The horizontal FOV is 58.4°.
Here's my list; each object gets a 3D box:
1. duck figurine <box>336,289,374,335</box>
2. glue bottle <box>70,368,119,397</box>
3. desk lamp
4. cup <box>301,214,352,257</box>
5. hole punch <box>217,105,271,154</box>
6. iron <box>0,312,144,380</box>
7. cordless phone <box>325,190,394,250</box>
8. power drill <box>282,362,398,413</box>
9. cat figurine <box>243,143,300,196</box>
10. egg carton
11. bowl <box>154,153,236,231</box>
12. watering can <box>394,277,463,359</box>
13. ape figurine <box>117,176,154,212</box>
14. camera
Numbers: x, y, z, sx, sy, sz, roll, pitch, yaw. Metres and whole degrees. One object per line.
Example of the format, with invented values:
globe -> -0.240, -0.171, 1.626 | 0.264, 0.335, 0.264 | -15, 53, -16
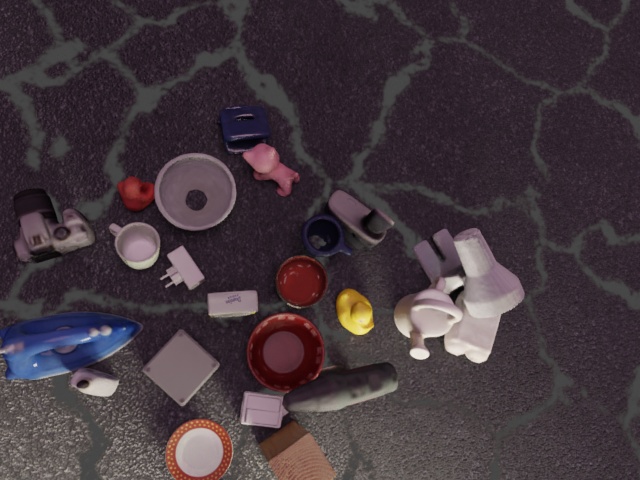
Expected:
duck figurine -> 0.080, 0.150, 1.221 | 0.077, 0.086, 0.104 | -28, 85, -15
glue bottle -> -0.424, 0.264, 1.056 | 0.078, 0.173, 0.037 | 22, 75, -5
desk lamp -> 0.312, 0.064, 1.216 | 0.118, 0.213, 0.203 | -30, 85, -15
cup -> 0.011, 0.004, 1.233 | 0.118, 0.095, 0.092 | 30, 75, -3
hole punch -> -0.167, -0.250, 1.254 | 0.109, 0.091, 0.101 | -8, 80, -12
iron -> -0.473, 0.186, 1.079 | 0.258, 0.141, 0.118 | -12, 81, -13
cordless phone -> 0.088, -0.057, 1.214 | 0.147, 0.185, 0.094 | 34, 75, -2
power drill -> 0.028, 0.290, 1.118 | 0.230, 0.208, 0.075 | -11, 80, -13
cat figurine -> -0.101, -0.161, 1.234 | 0.128, 0.117, 0.067 | 30, 75, -3
egg carton -> 0.337, 0.190, 1.270 | 0.107, 0.069, 0.150 | 21, 75, -6
bowl -> -0.262, -0.095, 1.212 | 0.167, 0.074, 0.167 | 2, 78, -10
watering can -> 0.229, 0.160, 1.191 | 0.101, 0.194, 0.173 | 2, 78, -10
ape figurine -> -0.382, -0.103, 1.182 | 0.078, 0.092, 0.076 | 24, 75, -5
camera -> -0.541, -0.038, 1.134 | 0.143, 0.100, 0.137 | -20, 83, -14
